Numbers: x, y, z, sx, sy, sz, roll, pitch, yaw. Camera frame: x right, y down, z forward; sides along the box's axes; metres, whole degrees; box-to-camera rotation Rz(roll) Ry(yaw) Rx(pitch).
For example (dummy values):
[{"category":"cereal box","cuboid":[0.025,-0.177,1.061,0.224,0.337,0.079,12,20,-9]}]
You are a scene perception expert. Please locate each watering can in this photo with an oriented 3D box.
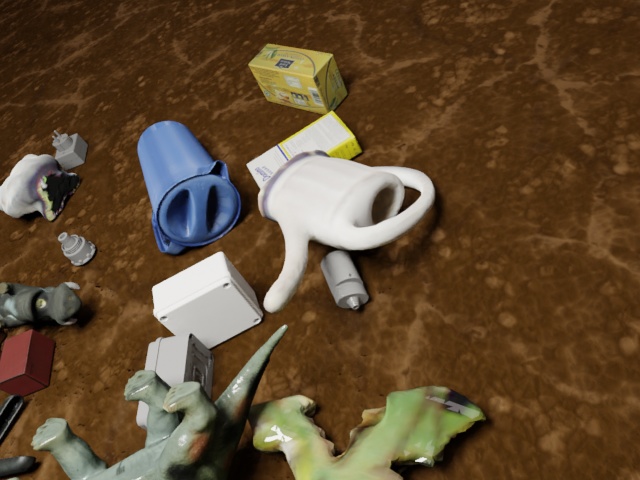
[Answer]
[{"category":"watering can","cuboid":[0.002,-0.035,0.689,0.226,0.102,0.352,21,39,39]}]

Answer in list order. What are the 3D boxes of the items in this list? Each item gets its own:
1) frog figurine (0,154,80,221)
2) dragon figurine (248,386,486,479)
[{"category":"frog figurine","cuboid":[-0.595,-0.109,1.039,0.159,0.121,0.139,6,75,14]},{"category":"dragon figurine","cuboid":[0.080,0.236,0.474,0.410,0.119,0.248,4,46,33]}]
